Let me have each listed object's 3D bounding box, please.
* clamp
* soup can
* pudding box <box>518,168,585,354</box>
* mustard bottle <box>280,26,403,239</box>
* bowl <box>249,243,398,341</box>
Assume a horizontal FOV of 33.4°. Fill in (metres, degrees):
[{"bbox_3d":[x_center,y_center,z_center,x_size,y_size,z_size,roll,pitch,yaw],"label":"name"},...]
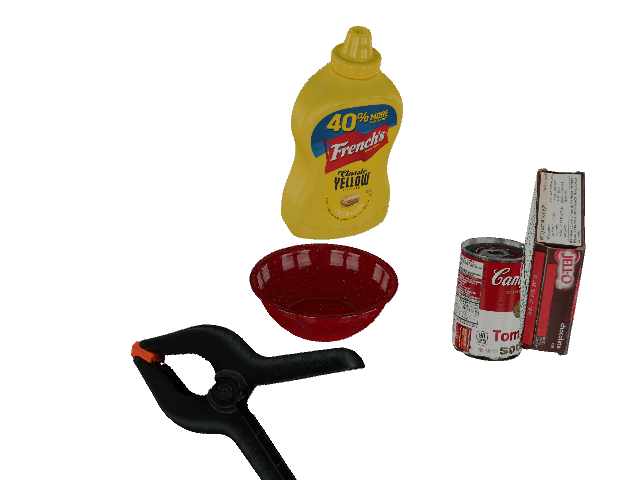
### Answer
[{"bbox_3d":[-0.061,0.121,0.774,0.172,0.120,0.039,12,-10,18],"label":"clamp"},{"bbox_3d":[0.162,0.055,1.011,0.068,0.102,0.068,3,17,-1],"label":"soup can"},{"bbox_3d":[0.167,0.013,0.765,0.039,0.090,0.113,7,32,7],"label":"pudding box"},{"bbox_3d":[0.021,-0.092,0.907,0.096,0.192,0.058,-9,40,-20],"label":"mustard bottle"},{"bbox_3d":[0.003,0.063,1.167,0.162,0.055,0.162,1,28,-1],"label":"bowl"}]
